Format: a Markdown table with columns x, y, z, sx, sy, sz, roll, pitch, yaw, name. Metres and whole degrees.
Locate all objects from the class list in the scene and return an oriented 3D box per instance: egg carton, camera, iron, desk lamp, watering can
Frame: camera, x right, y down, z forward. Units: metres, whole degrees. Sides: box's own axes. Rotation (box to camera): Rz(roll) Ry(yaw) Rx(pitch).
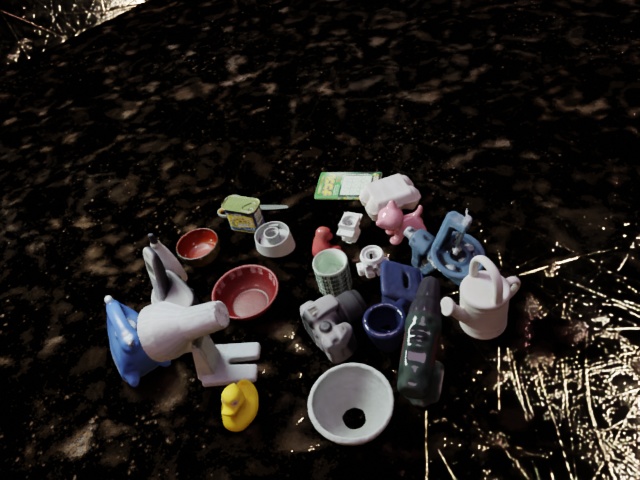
| x | y | z | sx | sy | sz | roll | pitch | yaw | name |
| --- | --- | --- | --- | --- | --- | --- | --- | --- | --- |
| 0.183 | -0.113 | 1.509 | 0.150 | 0.069 | 0.107 | -19 | 46 | -6 | egg carton |
| 0.041 | 0.170 | 1.248 | 0.137 | 0.101 | 0.142 | -29 | 48 | -15 | camera |
| -0.441 | 0.200 | 1.295 | 0.119 | 0.142 | 0.257 | -32 | 49 | -18 | iron |
| -0.248 | 0.208 | 1.195 | 0.203 | 0.214 | 0.118 | -6 | 46 | 6 | desk lamp |
| 0.332 | 0.115 | 1.171 | 0.173 | 0.194 | 0.100 | -40 | 51 | -24 | watering can |

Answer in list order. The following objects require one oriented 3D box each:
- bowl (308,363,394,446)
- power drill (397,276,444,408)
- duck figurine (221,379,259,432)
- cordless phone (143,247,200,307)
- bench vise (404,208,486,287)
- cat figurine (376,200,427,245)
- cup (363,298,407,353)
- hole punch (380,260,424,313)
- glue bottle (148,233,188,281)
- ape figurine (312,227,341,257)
| x | y | z | sx | sy | sz | roll | pitch | yaw | name |
| --- | --- | --- | --- | --- | --- | --- | --- | --- | --- |
| 0.063 | 0.329 | 1.110 | 0.167 | 0.075 | 0.167 | -6 | 46 | 7 | bowl |
| 0.196 | 0.214 | 1.096 | 0.075 | 0.209 | 0.230 | 5 | 48 | 17 | power drill |
| -0.169 | 0.323 | 1.158 | 0.077 | 0.086 | 0.104 | 4 | 48 | 16 | duck figurine |
| -0.355 | 0.110 | 1.332 | 0.094 | 0.185 | 0.147 | -40 | 51 | -24 | cordless phone |
| 0.269 | 0.013 | 1.264 | 0.206 | 0.220 | 0.122 | 13 | 51 | 23 | bench vise |
| 0.197 | -0.051 | 1.413 | 0.128 | 0.118 | 0.067 | -15 | 46 | -2 | cat figurine |
| 0.148 | 0.185 | 1.214 | 0.091 | 0.095 | 0.118 | 27 | 57 | 32 | cup |
| 0.185 | 0.102 | 1.288 | 0.101 | 0.091 | 0.108 | -4 | 46 | 9 | hole punch |
| -0.387 | 0.045 | 1.410 | 0.078 | 0.173 | 0.037 | 13 | 51 | 23 | glue bottle |
| 0.013 | 0.005 | 1.417 | 0.076 | 0.092 | 0.077 | -19 | 46 | -6 | ape figurine |
